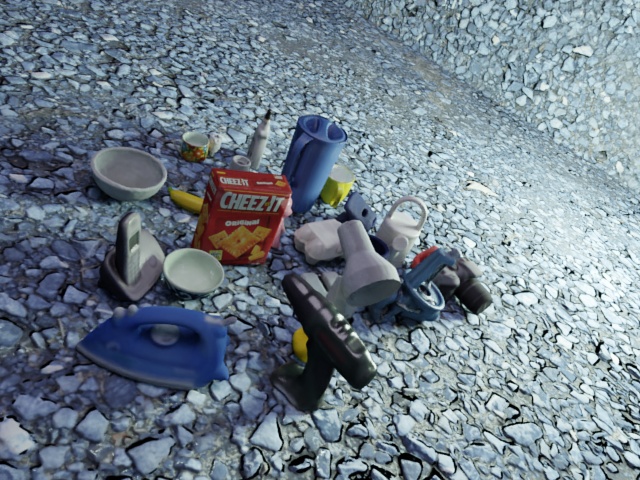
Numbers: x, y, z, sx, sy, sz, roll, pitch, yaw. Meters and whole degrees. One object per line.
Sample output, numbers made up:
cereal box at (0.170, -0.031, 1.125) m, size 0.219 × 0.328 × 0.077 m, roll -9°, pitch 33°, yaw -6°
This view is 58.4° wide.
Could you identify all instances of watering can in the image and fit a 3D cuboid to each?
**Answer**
watering can at (0.205, -0.023, 1.448) m, size 0.101 × 0.194 × 0.172 m, roll 10°, pitch 38°, yaw -20°

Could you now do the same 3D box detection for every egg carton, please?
egg carton at (0.013, 0.005, 1.404) m, size 0.151 × 0.069 × 0.107 m, roll -12°, pitch 49°, yaw -41°

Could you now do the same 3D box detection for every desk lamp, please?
desk lamp at (0.061, 0.077, 1.215) m, size 0.118 × 0.213 × 0.202 m, roll -1°, pitch 43°, yaw -32°

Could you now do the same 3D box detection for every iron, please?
iron at (-0.270, 0.160, 0.970) m, size 0.259 × 0.141 × 0.118 m, roll 12°, pitch 37°, yaw -18°

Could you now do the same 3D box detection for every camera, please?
camera at (0.364, 0.117, 1.445) m, size 0.144 × 0.101 × 0.136 m, roll -9°, pitch 48°, yaw -39°

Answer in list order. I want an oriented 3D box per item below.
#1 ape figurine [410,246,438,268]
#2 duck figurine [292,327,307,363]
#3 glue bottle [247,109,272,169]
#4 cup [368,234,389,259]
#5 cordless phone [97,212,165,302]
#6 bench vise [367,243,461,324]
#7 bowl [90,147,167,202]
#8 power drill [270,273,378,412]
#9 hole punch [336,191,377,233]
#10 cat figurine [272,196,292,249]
ape figurine at (0.279, 0.054, 1.483) m, size 0.078 × 0.092 × 0.076 m, roll 16°, pitch 36°, yaw -13°
duck figurine at (-0.008, 0.187, 1.142) m, size 0.077 × 0.086 × 0.104 m, roll 24°, pitch 35°, yaw -2°
glue bottle at (-0.162, -0.284, 1.580) m, size 0.037 × 0.173 × 0.078 m, roll 11°, pitch 37°, yaw -19°
cup at (0.098, 0.045, 1.381) m, size 0.118 × 0.095 × 0.091 m, roll 6°, pitch 39°, yaw -25°
cordless phone at (-0.343, 0.011, 1.080) m, size 0.094 × 0.185 × 0.147 m, roll 24°, pitch 35°, yaw -2°
bench vise at (0.211, 0.103, 1.268) m, size 0.208 × 0.219 × 0.121 m, roll -5°, pitch 45°, yaw -35°
bowl at (-0.440, -0.138, 1.309) m, size 0.168 × 0.074 × 0.167 m, roll 16°, pitch 36°, yaw -12°
power drill at (-0.012, 0.198, 1.020) m, size 0.229 × 0.208 × 0.076 m, roll 40°, pitch 38°, yaw 20°
hole punch at (0.104, -0.065, 1.531) m, size 0.101 × 0.091 × 0.109 m, roll 28°, pitch 35°, yaw 4°
cat figurine at (-0.103, -0.063, 1.379) m, size 0.067 × 0.117 × 0.128 m, roll 20°, pitch 35°, yaw -7°
